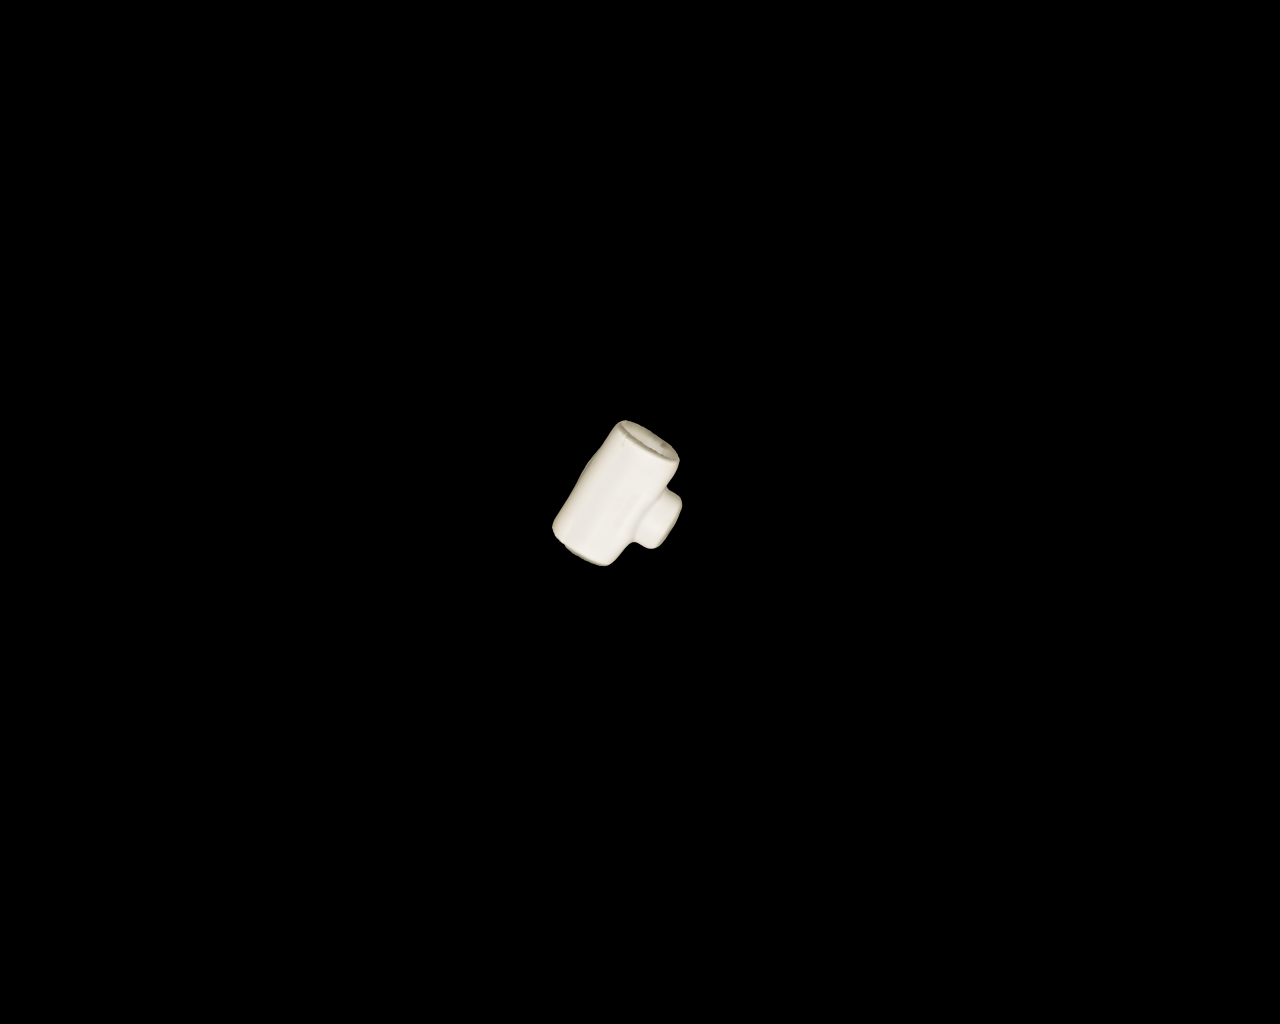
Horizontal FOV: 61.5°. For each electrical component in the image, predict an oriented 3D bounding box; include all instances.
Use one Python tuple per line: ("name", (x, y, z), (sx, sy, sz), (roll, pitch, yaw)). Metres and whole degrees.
("electrical component", (0.001, -0.003, 0.650), (0.079, 0.077, 0.043), (30, 16, -9))
